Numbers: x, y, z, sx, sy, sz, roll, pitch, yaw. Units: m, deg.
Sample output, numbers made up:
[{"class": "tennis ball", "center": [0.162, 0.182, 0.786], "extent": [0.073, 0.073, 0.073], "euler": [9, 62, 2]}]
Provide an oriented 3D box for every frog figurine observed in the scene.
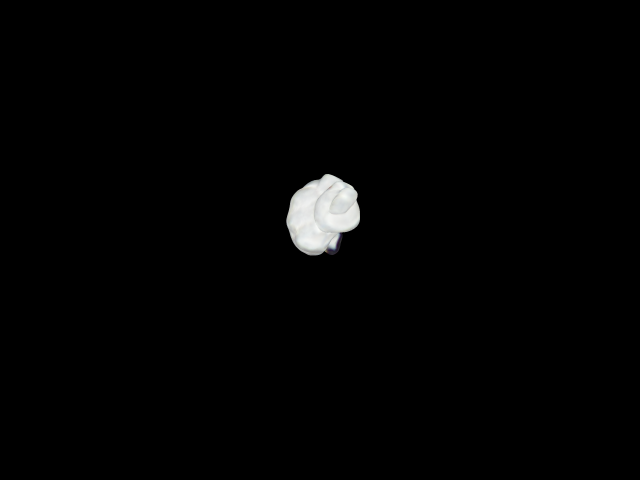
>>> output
[{"class": "frog figurine", "center": [0.003, -0.043, 0.850], "extent": [0.123, 0.138, 0.158], "euler": [28, -5, 3]}]
